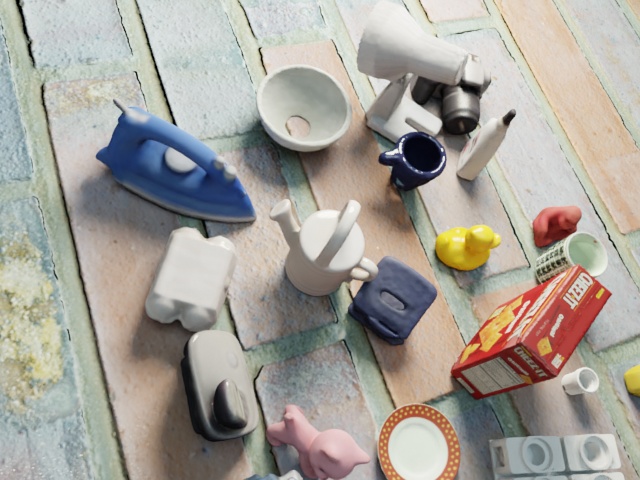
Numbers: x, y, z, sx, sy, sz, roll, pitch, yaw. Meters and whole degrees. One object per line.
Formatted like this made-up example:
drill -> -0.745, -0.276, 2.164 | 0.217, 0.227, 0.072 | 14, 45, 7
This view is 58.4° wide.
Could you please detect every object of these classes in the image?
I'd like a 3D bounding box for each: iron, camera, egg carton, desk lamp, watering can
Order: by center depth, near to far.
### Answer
egg carton -> -0.184, 0.057, 0.834 | 0.107, 0.069, 0.150 | 16, 64, -8
watering can -> 0.007, 0.005, 0.838 | 0.173, 0.194, 0.101 | 11, 65, -10
iron -> -0.202, -0.119, 0.865 | 0.258, 0.141, 0.119 | 26, 63, -3
desk lamp -> 0.150, -0.280, 0.988 | 0.203, 0.213, 0.118 | 32, 63, 1
camera -> 0.254, -0.278, 1.078 | 0.143, 0.100, 0.137 | 9, 65, -11

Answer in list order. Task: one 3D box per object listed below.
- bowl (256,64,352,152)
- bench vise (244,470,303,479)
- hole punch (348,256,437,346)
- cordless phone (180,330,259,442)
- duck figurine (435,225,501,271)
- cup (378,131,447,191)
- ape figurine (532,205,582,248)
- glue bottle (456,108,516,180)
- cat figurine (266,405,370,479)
bowl -> -0.032, -0.215, 0.989 | 0.168, 0.074, 0.167 | 6, 66, -12
bench vise -> -0.112, 0.328, 0.652 | 0.121, 0.219, 0.208 | 39, 63, 4
hole punch -> 0.112, 0.095, 0.885 | 0.108, 0.091, 0.101 | 35, 63, 2
cordless phone -> -0.124, 0.178, 0.733 | 0.094, 0.185, 0.147 | -14, 72, -20
duck figurine -> 0.253, 0.004, 0.965 | 0.105, 0.086, 0.077 | 4, 66, -13
cup -> 0.147, -0.125, 0.987 | 0.118, 0.095, 0.091 | -4, 68, -16
ape figurine -> 0.429, -0.032, 1.024 | 0.078, 0.092, 0.076 | 19, 64, -6
glue bottle -> 0.296, -0.177, 1.005 | 0.037, 0.173, 0.078 | 20, 64, -5
cat figurine -> -0.002, 0.272, 0.763 | 0.128, 0.117, 0.067 | 39, 63, 4
